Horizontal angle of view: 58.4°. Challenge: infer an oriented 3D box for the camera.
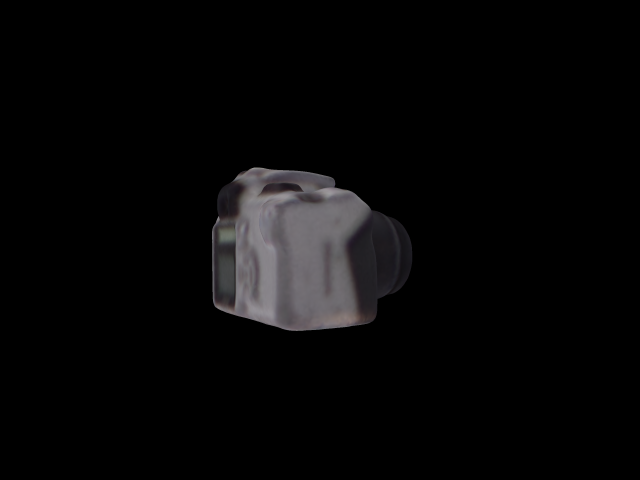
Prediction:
[{"bbox_3d":[0.004,0.001,0.400,0.137,0.101,0.142,0,0,-28],"label":"camera"}]
